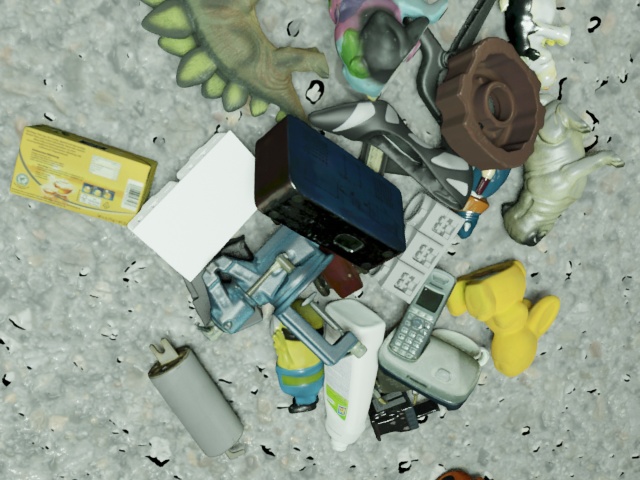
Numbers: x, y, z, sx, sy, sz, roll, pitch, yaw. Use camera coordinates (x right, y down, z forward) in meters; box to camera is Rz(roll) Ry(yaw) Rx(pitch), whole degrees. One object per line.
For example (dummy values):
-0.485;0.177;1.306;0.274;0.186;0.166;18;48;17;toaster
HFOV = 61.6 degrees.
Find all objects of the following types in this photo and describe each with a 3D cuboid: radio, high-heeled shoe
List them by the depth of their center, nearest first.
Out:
0.019;-0.057;0.735;0.229;0.131;0.073;27;136;-33;radio
0.103;-0.110;0.747;0.249;0.086;0.145;-3;83;-20;high-heeled shoe

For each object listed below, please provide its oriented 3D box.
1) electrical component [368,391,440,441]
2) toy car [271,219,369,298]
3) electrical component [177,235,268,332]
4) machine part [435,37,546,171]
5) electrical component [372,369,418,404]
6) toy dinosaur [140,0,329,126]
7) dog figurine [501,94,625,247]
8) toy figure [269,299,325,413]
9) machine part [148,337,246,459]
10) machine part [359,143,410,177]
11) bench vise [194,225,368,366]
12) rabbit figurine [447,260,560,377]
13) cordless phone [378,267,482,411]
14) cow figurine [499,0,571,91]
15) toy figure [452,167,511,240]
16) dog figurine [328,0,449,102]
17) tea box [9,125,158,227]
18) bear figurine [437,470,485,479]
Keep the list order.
0.139;0.285;0.907;0.119;0.075;0.047;-19;107;2;electrical component
-0.002;-0.002;0.826;0.089;0.053;0.202;-32;102;7;toy car
-0.139;0.074;0.828;0.115;0.058;0.134;-25;106;2;electrical component
0.239;-0.185;0.749;0.179;0.056;0.179;2;85;-31;machine part
0.125;0.228;0.890;0.102;0.045;0.078;-8;101;25;electrical component
-0.132;-0.307;0.704;0.199;0.105;0.470;-29;107;1;toy dinosaur
0.333;-0.103;0.828;0.190;0.121;0.172;-43;72;22;dog figurine
-0.031;0.183;0.858;0.089;0.082;0.180;-13;101;-15;toy figure
-0.196;0.258;0.857;0.079;0.079;0.243;-29;107;1;machine part
0.127;-0.121;0.821;0.139;0.039;0.084;7;95;-7;machine part
-0.042;0.093;0.747;0.240;0.129;0.223;44;70;0;bench vise
0.298;0.128;0.866;0.162;0.122;0.173;-16;86;-25;rabbit figurine
0.186;0.145;0.813;0.147;0.088;0.184;25;85;24;cordless phone
0.306;-0.304;0.779;0.098;0.068;0.167;2;101;-2;cow figurine
0.247;-0.075;0.835;0.064;0.058;0.154;20;101;-43;toy figure
0.037;-0.306;0.696;0.219;0.108;0.191;37;62;2;dog figurine
-0.328;-0.089;0.755;0.170;0.068;0.098;19;101;-11;tea box
0.281;0.514;0.959;0.120;0.132;0.195;-35;100;6;bear figurine
